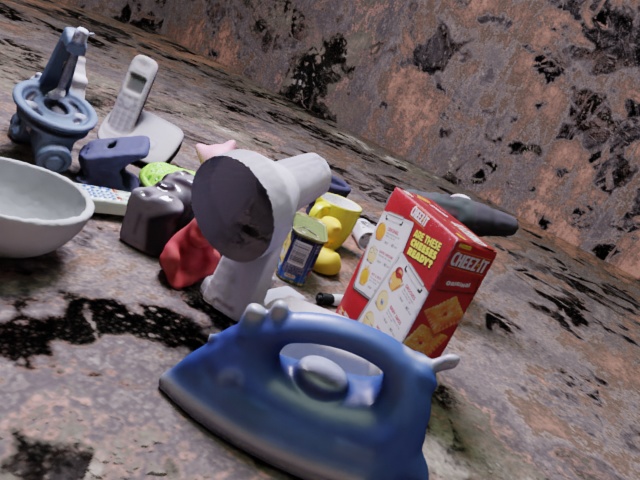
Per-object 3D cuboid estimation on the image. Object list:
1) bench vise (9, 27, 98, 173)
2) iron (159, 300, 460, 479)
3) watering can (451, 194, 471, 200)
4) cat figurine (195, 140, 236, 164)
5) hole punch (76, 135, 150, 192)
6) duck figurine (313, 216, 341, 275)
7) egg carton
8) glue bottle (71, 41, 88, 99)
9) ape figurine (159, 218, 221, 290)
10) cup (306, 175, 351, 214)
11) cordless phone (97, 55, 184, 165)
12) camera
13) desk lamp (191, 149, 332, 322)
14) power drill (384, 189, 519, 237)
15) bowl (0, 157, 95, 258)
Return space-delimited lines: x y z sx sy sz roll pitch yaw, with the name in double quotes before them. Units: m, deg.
"bench vise" -0.419 -0.236 0.879 0.206 0.220 0.122 34 20 26
"iron" -0.005 0.124 0.525 0.258 0.141 0.118 22 18 -7
"watering can" 0.230 0.002 1.095 0.173 0.194 0.100 4 27 -48
"cat figurine" -0.173 -0.124 1.050 0.127 0.118 0.067 29 18 13
"hole punch" -0.328 -0.131 0.912 0.101 0.091 0.108 17 19 -22
"duck figurine" 0.009 0.004 0.979 0.078 0.086 0.104 12 21 -34
"egg carton" -0.005 0.124 0.645 0.150 0.069 0.107 22 18 -8
"glue bottle" -0.448 -0.276 1.033 0.078 0.173 0.037 35 20 29
"ape figurine" -0.160 0.009 0.730 0.078 0.092 0.076 16 20 -26
"cup" -0.002 -0.095 1.231 0.117 0.095 0.092 35 20 30
"cordless phone" -0.320 -0.238 1.074 0.147 0.185 0.094 24 18 -2
"camera" -0.178 -0.030 0.803 0.136 0.101 0.143 28 18 12
"desk lamp" -0.071 -0.009 0.698 0.117 0.213 0.204 31 19 21
"power drill" 0.204 0.013 1.004 0.230 0.208 0.075 22 18 -9
"bowl" -0.341 -0.027 0.626 0.167 0.075 0.167 22 18 -7
